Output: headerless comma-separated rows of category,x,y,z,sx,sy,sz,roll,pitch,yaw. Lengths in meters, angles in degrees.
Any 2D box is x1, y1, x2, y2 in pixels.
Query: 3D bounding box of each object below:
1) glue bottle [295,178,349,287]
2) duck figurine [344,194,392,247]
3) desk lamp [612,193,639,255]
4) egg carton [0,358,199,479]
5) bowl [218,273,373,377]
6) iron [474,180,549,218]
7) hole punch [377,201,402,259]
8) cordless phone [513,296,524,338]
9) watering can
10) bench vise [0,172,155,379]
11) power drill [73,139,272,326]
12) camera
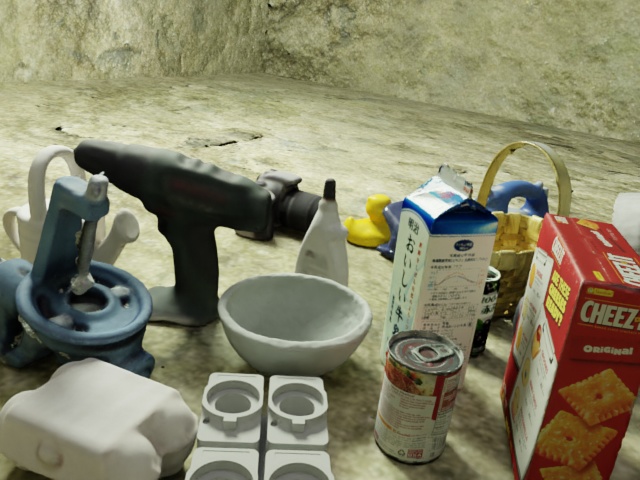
glue bottle,0.007,0.003,0.756,0.077,0.173,0.037,22,27,34
duck figurine,0.094,-0.038,0.997,0.105,0.086,0.077,1,22,-12
desk lamp,0.430,0.061,0.670,0.202,0.213,0.118,21,26,32
egg carton,-0.181,0.156,0.465,0.150,0.069,0.107,14,23,19
bowl,-0.030,0.103,0.630,0.167,0.075,0.167,5,22,-2
iron,0.342,-0.045,1.004,0.259,0.141,0.118,-12,28,-37
hole punch,0.163,-0.010,0.939,0.109,0.091,0.100,-9,27,-33
cordless phone,0.305,0.071,0.650,0.147,0.185,0.094,4,22,-5
watering can,-0.305,-0.018,0.698,0.173,0.194,0.100,2,22,-9
bench vise,-0.256,0.036,0.543,0.207,0.220,0.121,8,22,6
power drill,-0.175,-0.007,0.686,0.229,0.208,0.075,5,22,-1
camera,-0.058,-0.061,0.993,0.136,0.101,0.143,17,24,25
